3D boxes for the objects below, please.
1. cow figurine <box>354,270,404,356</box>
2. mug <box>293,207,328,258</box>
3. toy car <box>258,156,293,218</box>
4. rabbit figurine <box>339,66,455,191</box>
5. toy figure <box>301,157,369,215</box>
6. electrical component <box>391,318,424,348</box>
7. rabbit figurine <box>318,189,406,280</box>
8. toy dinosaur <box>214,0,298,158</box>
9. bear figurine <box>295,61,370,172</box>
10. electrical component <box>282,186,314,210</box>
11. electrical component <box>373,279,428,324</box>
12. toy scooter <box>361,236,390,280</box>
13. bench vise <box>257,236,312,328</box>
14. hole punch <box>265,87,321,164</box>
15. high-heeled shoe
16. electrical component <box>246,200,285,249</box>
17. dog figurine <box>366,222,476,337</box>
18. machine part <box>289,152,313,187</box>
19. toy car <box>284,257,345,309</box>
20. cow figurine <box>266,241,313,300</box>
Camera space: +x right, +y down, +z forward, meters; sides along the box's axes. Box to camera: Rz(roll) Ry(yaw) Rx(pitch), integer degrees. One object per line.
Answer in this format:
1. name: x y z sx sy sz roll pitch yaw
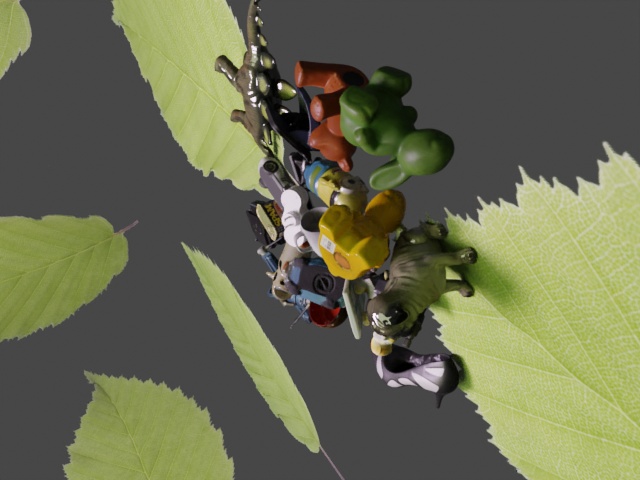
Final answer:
1. cow figurine: 0.132 0.147 1.080 0.098 0.068 0.167 -21 78 53
2. mug: -0.003 -0.004 1.218 0.081 0.109 0.107 44 162 43
3. toy car: -0.097 -0.125 1.361 0.202 0.056 0.073 55 149 21
4. rabbit figurine: 0.113 -0.145 0.802 0.170 0.121 0.159 39 142 21
5. toy figure: 0.029 -0.106 1.068 0.180 0.082 0.089 38 145 44
6. electrical component: 0.171 0.157 1.040 0.063 0.094 0.021 33 163 -22
7. rabbit figurine: 0.089 -0.010 0.926 0.122 0.173 0.162 33 155 21
8. toy dinosaur: -0.131 -0.336 1.172 0.199 0.105 0.470 43 158 29
9. bear figurine: 0.016 -0.208 0.940 0.195 0.132 0.120 115 138 -55
10. electrical component: -0.043 -0.083 1.273 0.045 0.078 0.102 -89 -13 -76
11. electrical component: 0.152 0.105 1.000 0.047 0.075 0.119 31 167 -26
12. toy scooter: 0.068 0.023 1.089 0.184 0.075 0.135 41 127 47
13. bench vise: -0.092 0.119 1.494 0.240 0.129 0.224 56 173 -14
14. hole punch: -0.036 -0.234 1.071 0.115 0.092 0.142 44 -168 -36
15. high-heeled shoe: 0.179 0.235 1.087 0.249 0.086 0.145 35 140 44
16. electrical component: -0.164 -0.050 1.582 0.115 0.058 0.134 20 131 58
17. dog figurine: 0.131 0.060 0.867 0.173 0.190 0.121 34 142 54
18. machine part: -0.029 -0.157 1.203 0.139 0.039 0.084 29 133 57
19. toy car: -0.001 0.099 1.263 0.103 0.162 0.109 85 -162 -84
20. cow figurine: -0.072 0.058 1.356 0.194 0.085 0.127 -70 18 0
